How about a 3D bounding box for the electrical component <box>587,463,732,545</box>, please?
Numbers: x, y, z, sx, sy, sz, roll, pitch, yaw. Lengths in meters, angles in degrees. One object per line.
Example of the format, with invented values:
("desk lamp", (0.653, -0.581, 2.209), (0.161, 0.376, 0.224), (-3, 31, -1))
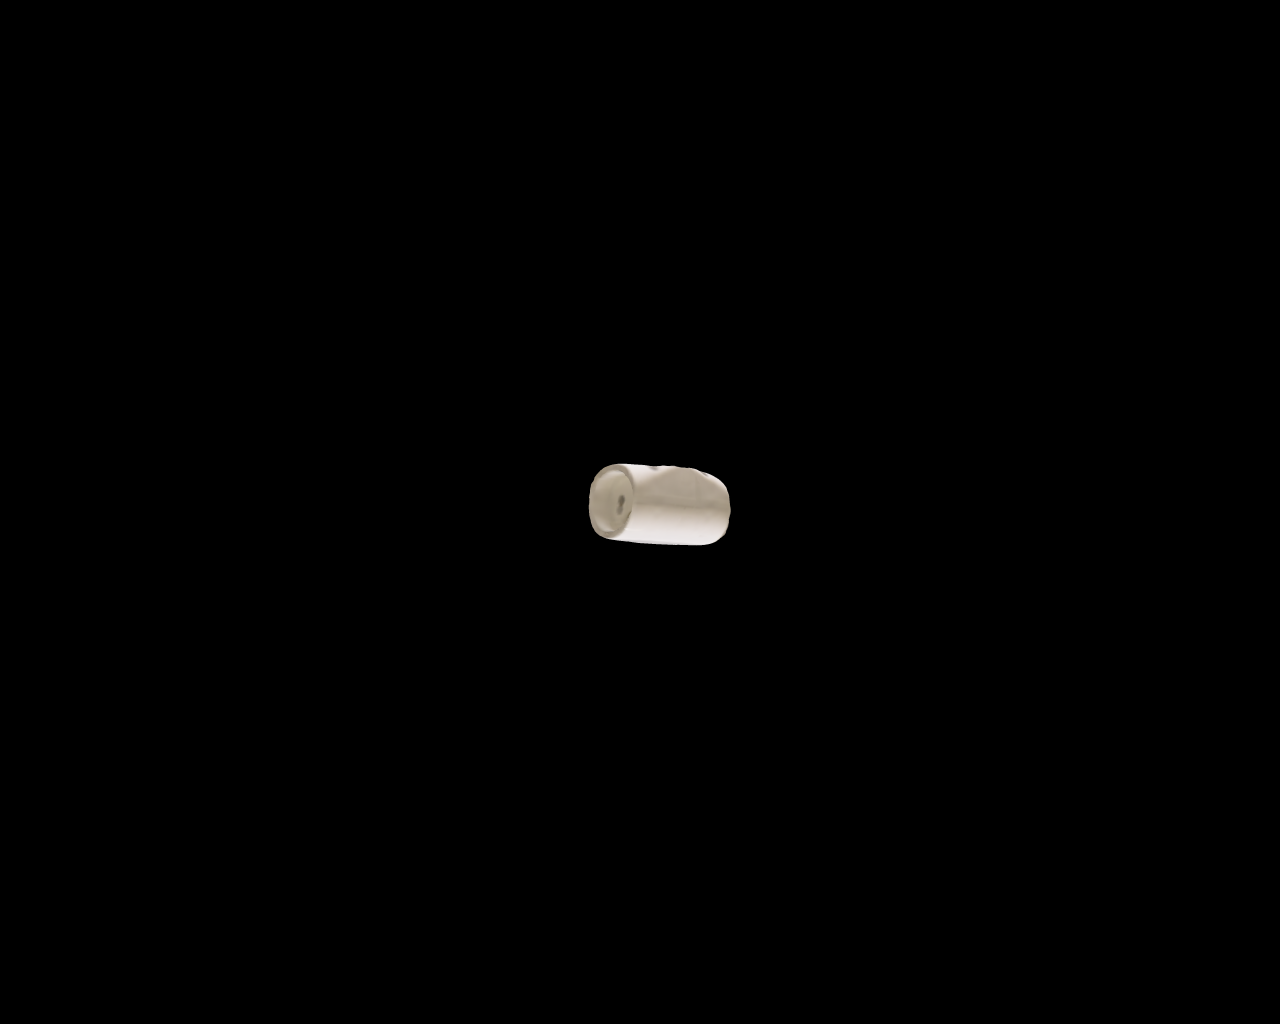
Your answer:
("electrical component", (0.001, -0.003, 0.650), (0.077, 0.044, 0.079), (5, -8, -40))
